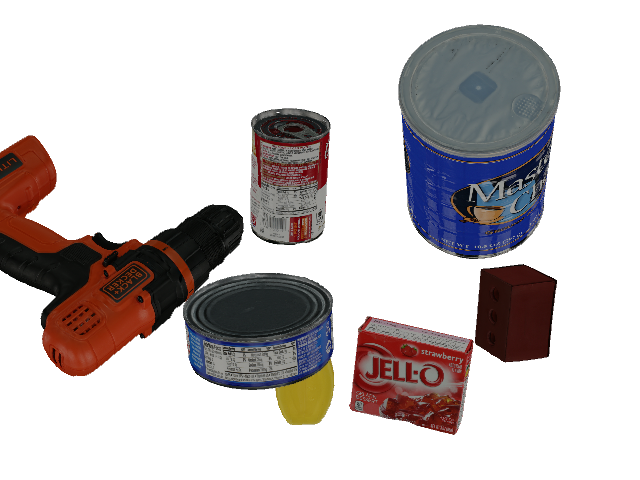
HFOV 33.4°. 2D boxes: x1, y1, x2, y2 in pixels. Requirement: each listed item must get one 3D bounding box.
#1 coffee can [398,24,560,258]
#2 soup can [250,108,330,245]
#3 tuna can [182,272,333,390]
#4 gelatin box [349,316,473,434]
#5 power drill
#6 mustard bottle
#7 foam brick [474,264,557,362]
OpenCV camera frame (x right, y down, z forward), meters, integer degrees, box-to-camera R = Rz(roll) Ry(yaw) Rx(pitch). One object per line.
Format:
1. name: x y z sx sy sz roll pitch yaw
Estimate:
1. coffee can: 0.108 -0.065 0.740 0.103 0.103 0.140 0 -29 7
2. soup can: -0.027 -0.055 0.928 0.068 0.102 0.068 2 29 -1
3. tuna can: -0.035 0.051 0.613 0.086 0.034 0.086 -3 22 1
4. gelatin box: 0.070 0.106 0.838 0.089 0.073 0.030 12 23 15
5. power drill: -0.175 -0.004 0.798 0.188 0.057 0.184 32 50 22
6. mustard bottle: -0.022 0.101 1.121 0.058 0.096 0.191 -2 27 -4
7. foam brick: 0.181 0.067 0.993 0.051 0.078 0.053 -7 19 -25
